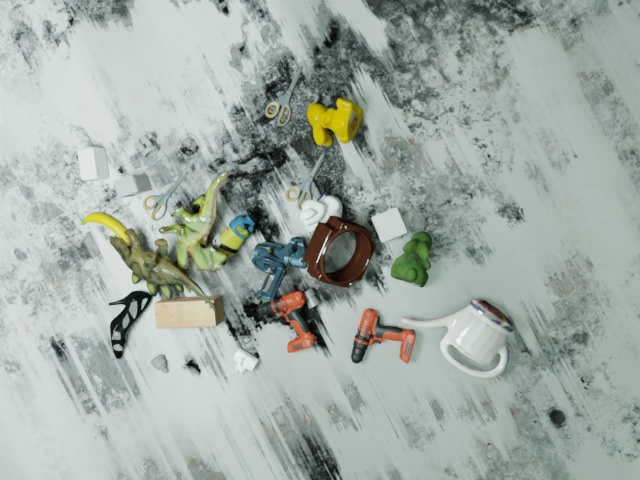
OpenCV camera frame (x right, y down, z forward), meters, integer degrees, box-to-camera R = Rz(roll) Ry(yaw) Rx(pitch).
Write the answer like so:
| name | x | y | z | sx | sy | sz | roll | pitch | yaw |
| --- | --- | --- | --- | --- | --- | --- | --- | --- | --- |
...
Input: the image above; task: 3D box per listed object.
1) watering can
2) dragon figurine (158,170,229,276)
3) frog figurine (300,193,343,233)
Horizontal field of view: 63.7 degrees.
| name | x | y | z | sx | sy | sz | roll | pitch | yaw |
| --- | --- | --- | --- | --- | --- | --- | --- | --- | --- |
| watering can | 0.448 | 0.278 | 1.604 | 0.348 | 0.104 | 0.223 | 35 | 96 | 4 |
| dragon figurine | -0.372 | -0.015 | 1.666 | 0.404 | 0.123 | 0.244 | -39 | 81 | 30 |
| frog figurine | 0.005 | -0.082 | 1.622 | 0.137 | 0.160 | 0.123 | -37 | 90 | 9 |
